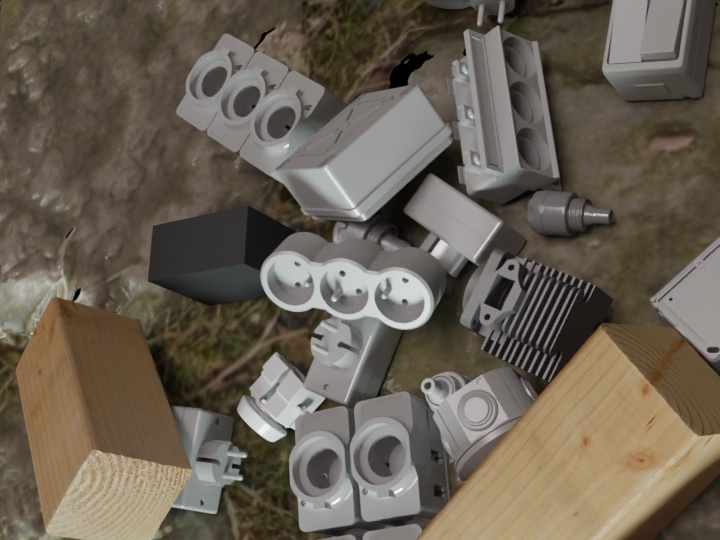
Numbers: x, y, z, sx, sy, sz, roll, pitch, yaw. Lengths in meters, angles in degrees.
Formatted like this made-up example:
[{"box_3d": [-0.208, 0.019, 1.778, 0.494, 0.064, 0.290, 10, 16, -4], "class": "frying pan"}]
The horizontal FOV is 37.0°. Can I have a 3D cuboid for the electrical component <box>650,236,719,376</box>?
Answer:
[{"box_3d": [0.252, 0.018, 0.708, 0.096, 0.061, 0.061, -43, 55, 6], "class": "electrical component"}]

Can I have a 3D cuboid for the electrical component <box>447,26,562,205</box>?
[{"box_3d": [0.110, -0.118, 0.841, 0.063, 0.079, 0.121, -30, 57, 47], "class": "electrical component"}]

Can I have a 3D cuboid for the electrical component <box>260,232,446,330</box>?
[{"box_3d": [0.000, 0.000, 0.836, 0.138, 0.073, 0.052, 9, 118, 17], "class": "electrical component"}]

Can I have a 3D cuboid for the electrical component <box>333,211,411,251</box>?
[{"box_3d": [0.012, -0.026, 0.887, 0.062, 0.048, 0.048, 27, 89, 28], "class": "electrical component"}]

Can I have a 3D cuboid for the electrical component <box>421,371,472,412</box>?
[{"box_3d": [0.065, 0.092, 0.799, 0.035, 0.061, 0.035, -11, 68, 29], "class": "electrical component"}]

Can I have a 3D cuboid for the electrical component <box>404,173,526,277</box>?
[{"box_3d": [0.071, -0.020, 0.843, 0.083, 0.047, 0.075, 39, 96, 36], "class": "electrical component"}]

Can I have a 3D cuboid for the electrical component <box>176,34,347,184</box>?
[{"box_3d": [-0.090, -0.145, 0.984, 0.150, 0.062, 0.089, 35, 94, 36], "class": "electrical component"}]

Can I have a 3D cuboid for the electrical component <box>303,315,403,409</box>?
[{"box_3d": [-0.014, 0.061, 0.849, 0.047, 0.076, 0.083, 17, 81, 36], "class": "electrical component"}]

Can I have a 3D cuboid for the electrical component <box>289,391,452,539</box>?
[{"box_3d": [0.010, 0.193, 0.799, 0.105, 0.060, 0.186, -17, 65, 28], "class": "electrical component"}]

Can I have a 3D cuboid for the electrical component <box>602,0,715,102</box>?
[{"box_3d": [0.221, -0.180, 0.794, 0.062, 0.061, 0.096, 3, 75, 34], "class": "electrical component"}]

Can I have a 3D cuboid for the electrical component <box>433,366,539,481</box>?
[{"box_3d": [0.096, 0.110, 0.759, 0.080, 0.080, 0.051, -39, 60, 16], "class": "electrical component"}]

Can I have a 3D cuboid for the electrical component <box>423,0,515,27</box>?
[{"box_3d": [0.112, -0.236, 0.890, 0.138, 0.052, 0.073, -1, 73, 33], "class": "electrical component"}]

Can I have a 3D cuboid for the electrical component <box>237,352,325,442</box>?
[{"box_3d": [-0.068, 0.108, 0.890, 0.055, 0.048, 0.066, -48, 54, 0], "class": "electrical component"}]

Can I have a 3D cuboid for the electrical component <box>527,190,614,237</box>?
[{"box_3d": [0.158, -0.041, 0.802, 0.061, 0.035, 0.035, 6, 77, 32], "class": "electrical component"}]

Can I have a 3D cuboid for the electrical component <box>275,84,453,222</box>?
[{"box_3d": [0.002, -0.093, 0.863, 0.109, 0.056, 0.109, -43, 20, -17], "class": "electrical component"}]

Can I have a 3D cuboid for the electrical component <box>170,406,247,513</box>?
[{"box_3d": [-0.127, 0.162, 0.907, 0.076, 0.047, 0.083, 0, 74, 33], "class": "electrical component"}]
